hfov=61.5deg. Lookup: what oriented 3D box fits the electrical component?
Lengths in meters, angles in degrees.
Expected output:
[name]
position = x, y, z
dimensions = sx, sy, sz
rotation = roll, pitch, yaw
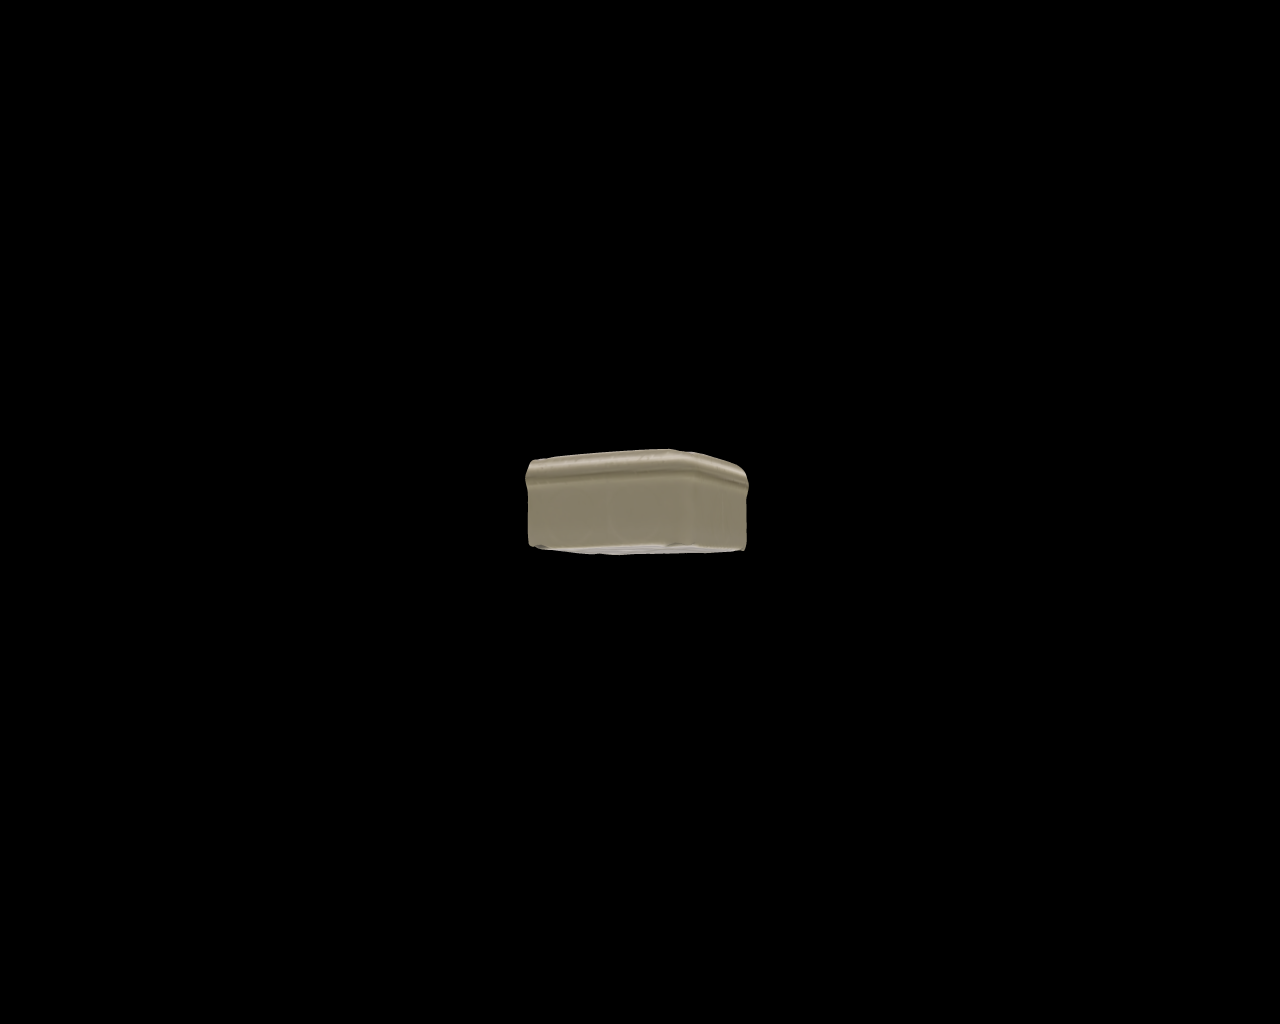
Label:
[electrical component]
position = 0.001, -0.003, 0.650
dimensions = 0.109, 0.056, 0.109
rotation = -2, -5, 24
